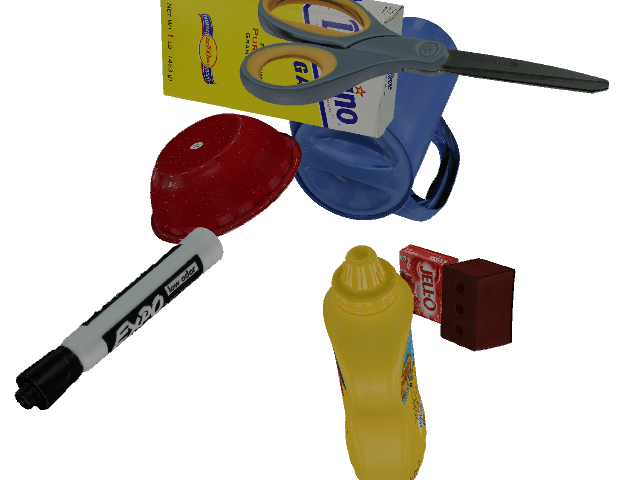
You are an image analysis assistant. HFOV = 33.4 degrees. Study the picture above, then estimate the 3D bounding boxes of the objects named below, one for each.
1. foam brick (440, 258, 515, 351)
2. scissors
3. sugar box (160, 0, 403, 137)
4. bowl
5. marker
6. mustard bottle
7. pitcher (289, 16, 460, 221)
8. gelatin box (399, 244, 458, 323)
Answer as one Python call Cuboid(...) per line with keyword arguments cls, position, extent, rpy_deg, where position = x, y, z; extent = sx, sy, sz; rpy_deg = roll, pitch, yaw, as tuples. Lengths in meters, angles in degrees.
Cuboid(cls="foam brick", position=(0.154, 0.062, 1.049), extent=(0.051, 0.078, 0.053), rpy_deg=(-11, 18, -34))
Cuboid(cls="scissors", position=(0.043, -0.089, 0.577), extent=(0.202, 0.096, 0.016), rpy_deg=(25, -31, 23))
Cuboid(cls="sugar box", position=(-0.031, -0.139, 0.792), extent=(0.176, 0.093, 0.048), rpy_deg=(14, 34, 17))
Cuboid(cls="bowl", position=(-0.101, -0.070, 1.000), extent=(0.162, 0.055, 0.162), rpy_deg=(-22, 33, 15))
Cuboid(cls="marker", position=(-0.088, 0.034, 0.476), extent=(0.020, 0.020, 0.121), rpy_deg=(0, 33, 44))
Cuboid(cls="mustard bottle", position=(0.037, 0.076, 0.707), extent=(0.058, 0.191, 0.096), rpy_deg=(-2, 45, 8))
Cuboid(cls="pitcher", position=(0.078, -0.134, 1.150), extent=(0.145, 0.149, 0.242), rpy_deg=(4, 38, 24))
Cuboid(cls="gelatin box", position=(0.138, 0.056, 1.365), extent=(0.073, 0.089, 0.030), rpy_deg=(19, 34, 36))
